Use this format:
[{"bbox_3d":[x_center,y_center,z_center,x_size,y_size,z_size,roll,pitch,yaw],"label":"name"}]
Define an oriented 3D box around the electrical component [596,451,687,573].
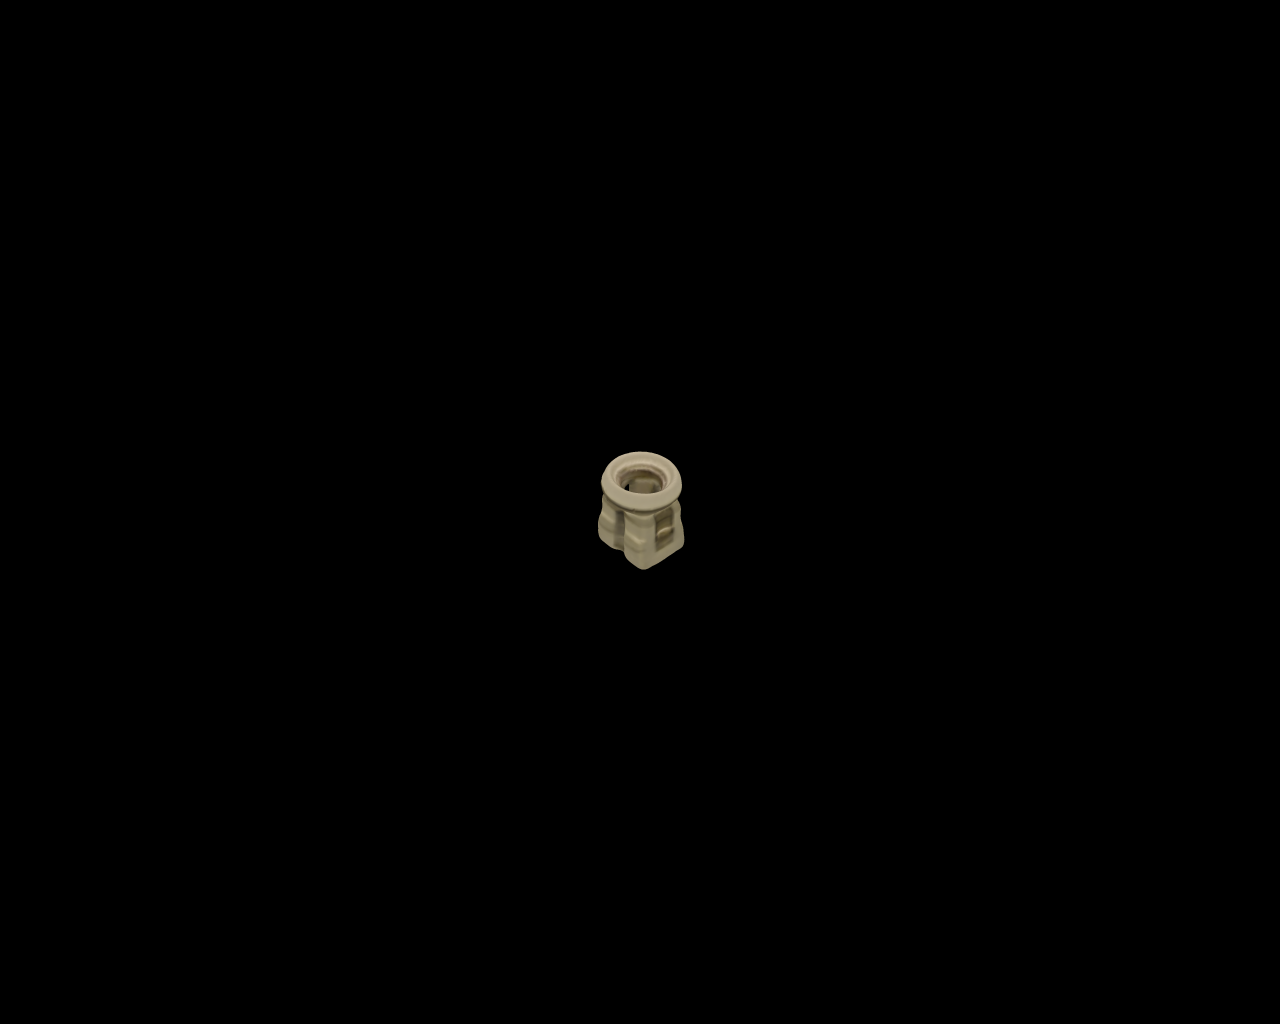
[{"bbox_3d":[0.001,-0.003,0.650,0.048,0.055,0.066,-31,49,-31],"label":"electrical component"}]
